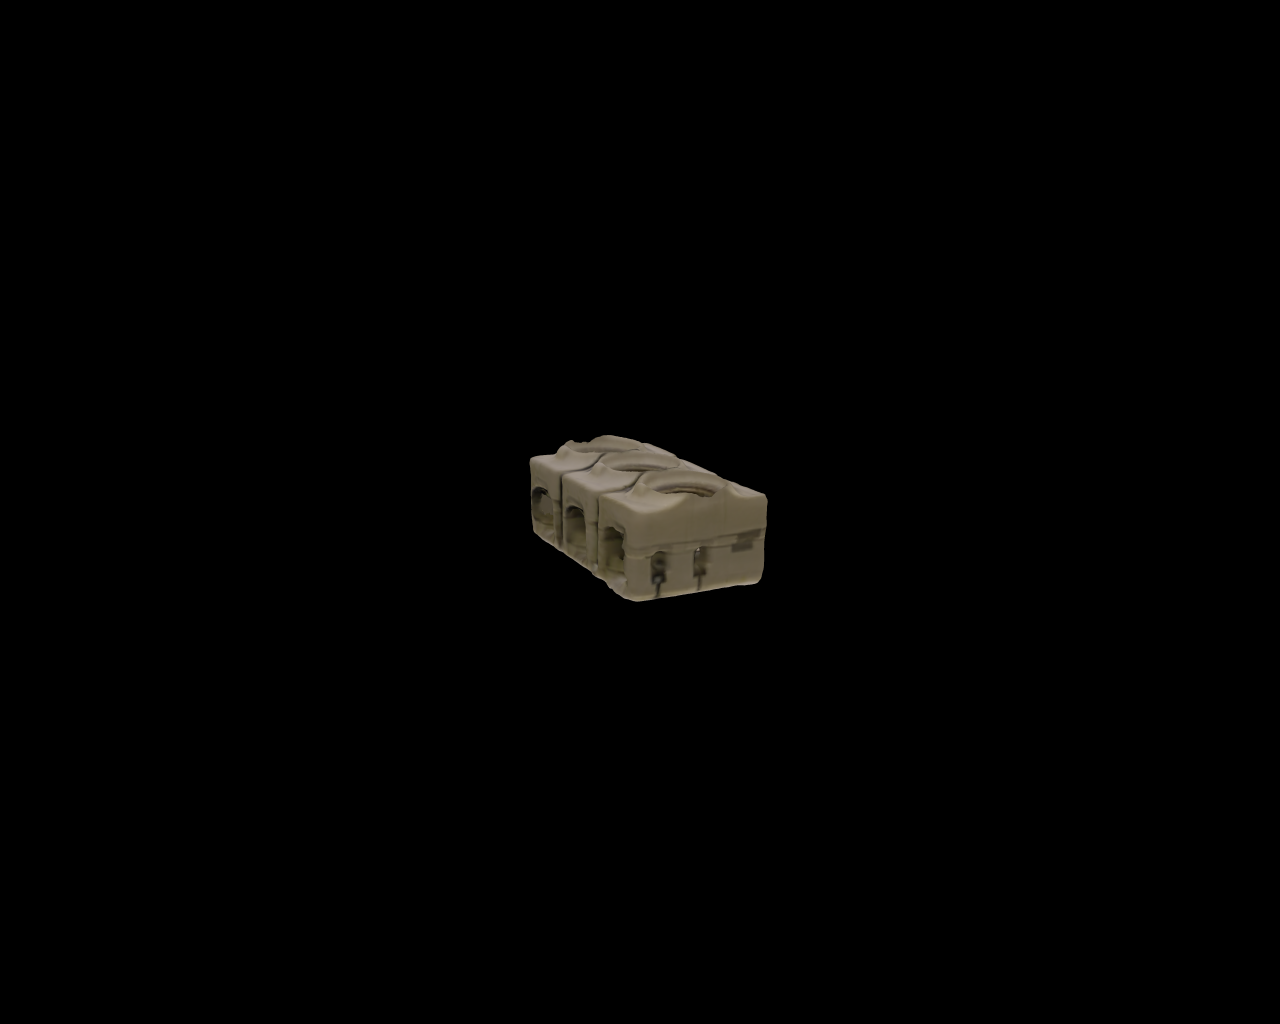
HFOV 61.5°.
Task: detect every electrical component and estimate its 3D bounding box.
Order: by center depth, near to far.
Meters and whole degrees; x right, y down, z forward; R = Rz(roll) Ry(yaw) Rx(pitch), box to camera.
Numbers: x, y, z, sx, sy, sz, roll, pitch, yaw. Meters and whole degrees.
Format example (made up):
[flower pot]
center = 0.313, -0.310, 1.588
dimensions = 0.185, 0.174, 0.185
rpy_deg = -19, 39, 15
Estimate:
[electrical component]
center = 0.001, -0.003, 0.650
dimensions = 0.090, 0.061, 0.150
rpy_deg = -8, 18, -26
